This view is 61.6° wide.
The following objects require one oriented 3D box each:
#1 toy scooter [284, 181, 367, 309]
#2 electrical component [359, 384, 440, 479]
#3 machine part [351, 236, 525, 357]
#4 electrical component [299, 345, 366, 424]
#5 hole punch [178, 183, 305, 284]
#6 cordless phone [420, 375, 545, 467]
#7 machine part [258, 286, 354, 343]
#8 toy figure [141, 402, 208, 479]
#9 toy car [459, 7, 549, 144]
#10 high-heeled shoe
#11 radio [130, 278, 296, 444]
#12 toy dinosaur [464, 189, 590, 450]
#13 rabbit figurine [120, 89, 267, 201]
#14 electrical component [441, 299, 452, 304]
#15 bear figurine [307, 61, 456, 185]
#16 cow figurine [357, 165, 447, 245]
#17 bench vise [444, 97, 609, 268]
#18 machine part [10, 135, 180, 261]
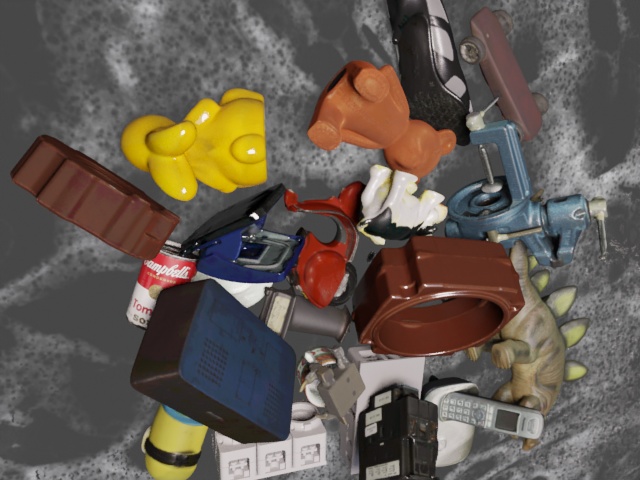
[{"bbox_3d":[-0.001,-0.002,0.727,0.135,0.075,0.183,19,94,-24],"label":"toy scooter"},{"bbox_3d":[0.107,0.271,0.741,0.058,0.115,0.134,25,52,-25],"label":"electrical component"},{"bbox_3d":[0.158,0.087,0.742,0.201,0.087,0.201,5,141,-15],"label":"machine part"},{"bbox_3d":[0.019,0.207,0.752,0.078,0.045,0.102,-48,121,-35],"label":"electrical component"},{"bbox_3d":[-0.086,0.001,0.647,0.116,0.142,0.092,-18,112,22],"label":"hole punch"},{"bbox_3d":[0.246,0.296,0.840,0.184,0.089,0.146,9,105,22],"label":"cordless phone"},{"bbox_3d":[-0.021,0.112,0.773,0.139,0.039,0.084,11,93,-20],"label":"machine part"},{"bbox_3d":[-0.182,0.235,0.721,0.082,0.089,0.180,23,99,-18],"label":"toy figure"},{"bbox_3d":[0.261,-0.230,0.768,0.089,0.053,0.202,-46,114,-20],"label":"toy car"},{"bbox_3d":[0.159,-0.251,0.735,0.248,0.086,0.145,44,55,-42],"label":"high-heeled shoe"},{"bbox_3d":[-0.114,0.153,0.658,0.073,0.131,0.229,-12,141,23],"label":"radio"},{"bbox_3d":[0.342,0.158,0.884,0.198,0.105,0.470,-23,114,-22],"label":"toy dinosaur"},{"bbox_3d":[-0.147,-0.102,0.621,0.173,0.162,0.121,3,117,-3],"label":"rabbit figurine"},{"bbox_3d":[0.224,0.088,0.861,0.063,0.021,0.093,-10,109,-17],"label":"electrical component"},{"bbox_3d":[0.089,-0.135,0.698,0.195,0.132,0.120,40,115,-20],"label":"bear figurine"},{"bbox_3d":[0.114,-0.031,0.713,0.167,0.068,0.098,22,91,-51],"label":"cow figurine"},{"bbox_3d":[0.265,-0.068,0.736,0.129,0.224,0.240,-49,124,-40],"label":"bench vise"},{"bbox_3d":[-0.238,-0.048,0.581,0.179,0.179,0.056,34,88,-24],"label":"machine part"}]
